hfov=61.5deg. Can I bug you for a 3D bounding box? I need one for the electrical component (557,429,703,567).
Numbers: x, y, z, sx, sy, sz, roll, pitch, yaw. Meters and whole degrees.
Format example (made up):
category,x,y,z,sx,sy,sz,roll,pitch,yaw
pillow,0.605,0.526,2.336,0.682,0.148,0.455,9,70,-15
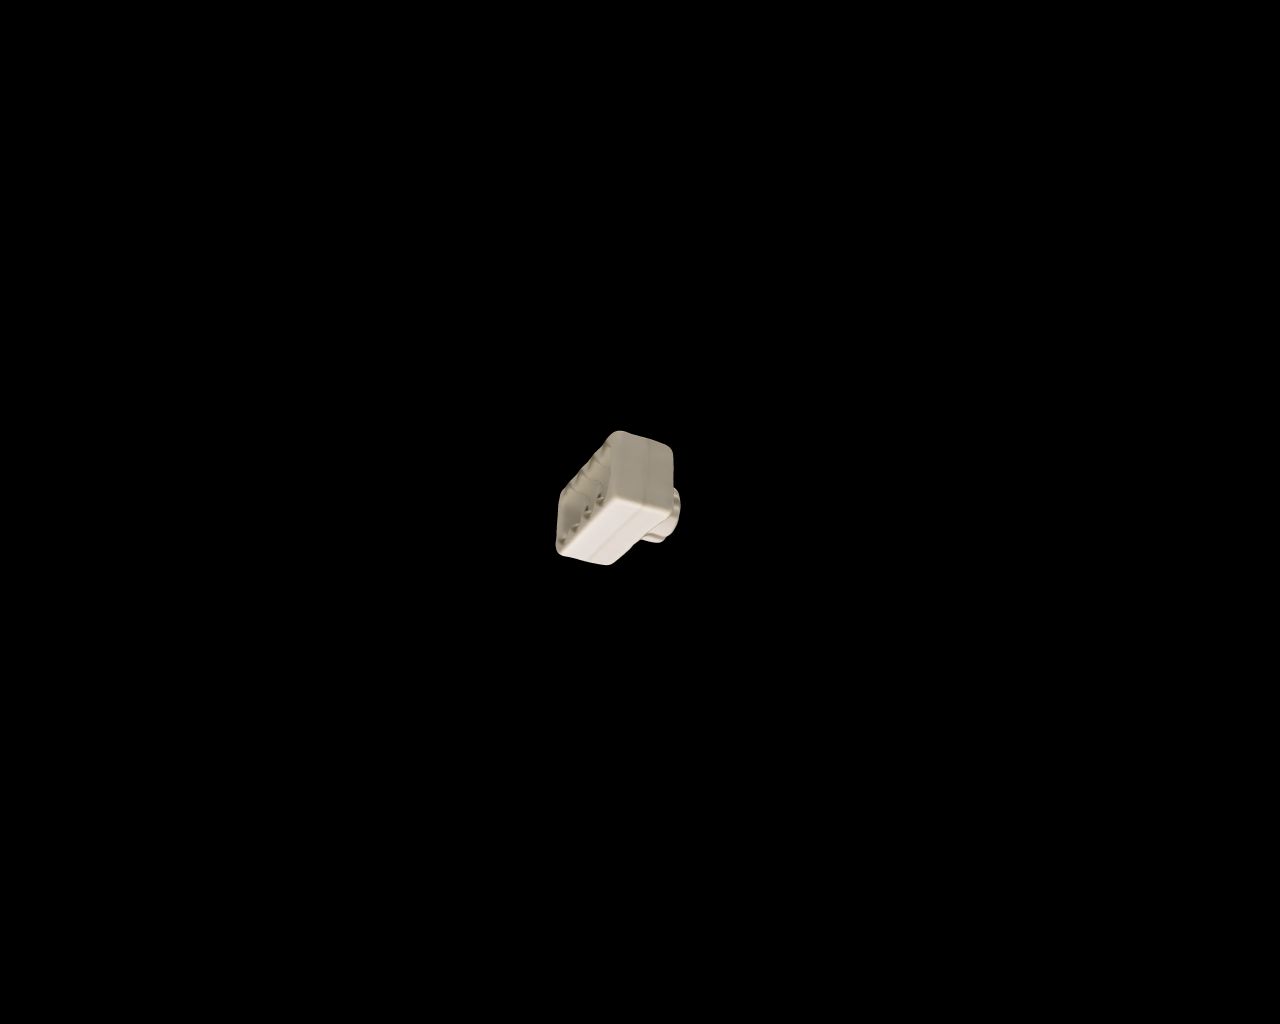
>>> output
category,x,y,z,sx,sy,sz,roll,pitch,yaw
electrical component,0.001,-0.003,0.650,0.076,0.047,0.083,14,-32,-24
